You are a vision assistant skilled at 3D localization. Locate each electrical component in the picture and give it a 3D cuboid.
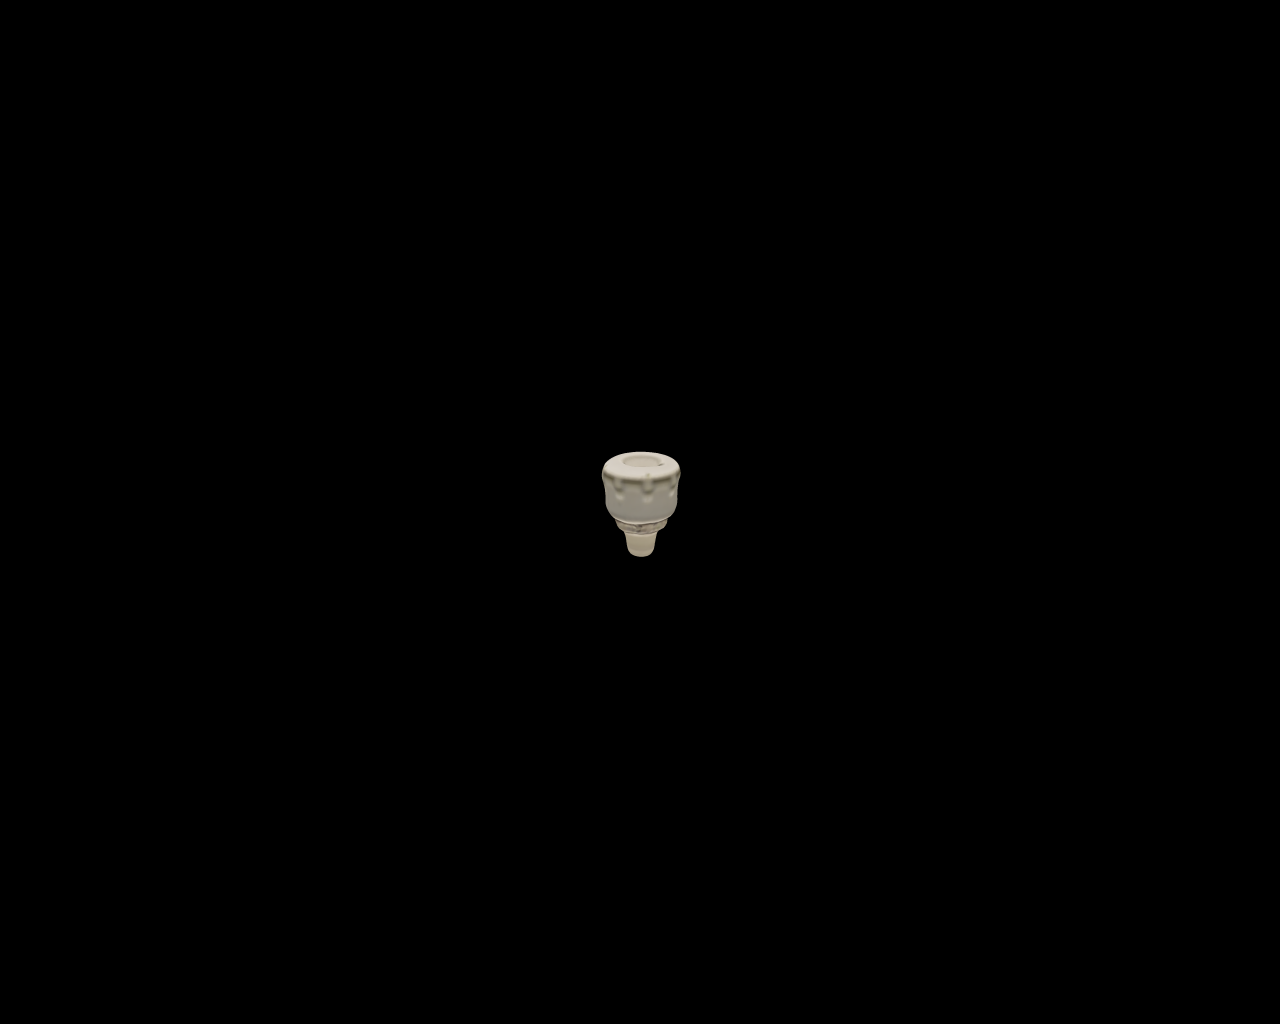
[{"bbox_3d":[0.001,-0.003,0.650,0.048,0.062,0.048,0,20,0],"label":"electrical component"}]
